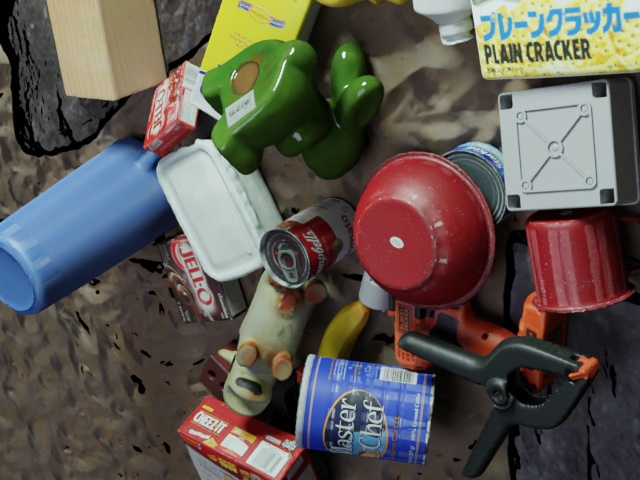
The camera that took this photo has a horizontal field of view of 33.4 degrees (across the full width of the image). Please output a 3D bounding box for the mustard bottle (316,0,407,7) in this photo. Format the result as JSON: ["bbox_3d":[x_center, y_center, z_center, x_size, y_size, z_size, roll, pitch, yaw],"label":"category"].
[{"bbox_3d":[0.007,-0.279,1.022,0.192,0.058,0.096,37,126,20],"label":"mustard bottle"}]

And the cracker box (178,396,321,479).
[{"bbox_3d":[-0.071,0.309,1.344,0.164,0.072,0.213,19,143,33],"label":"cracker box"}]

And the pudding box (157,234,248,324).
[{"bbox_3d":[-0.147,0.046,1.335,0.090,0.039,0.113,-8,107,42],"label":"pudding box"}]

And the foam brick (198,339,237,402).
[{"bbox_3d":[-0.106,0.176,1.358,0.078,0.051,0.053,42,133,16],"label":"foam brick"}]

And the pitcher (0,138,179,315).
[{"bbox_3d":[-0.290,-0.008,1.285,0.145,0.242,0.149,7,123,36],"label":"pitcher"}]

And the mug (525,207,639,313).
[{"bbox_3d":[0.243,0.011,0.961,0.117,0.093,0.081,-10,102,11],"label":"mug"}]

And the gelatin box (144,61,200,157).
[{"bbox_3d":[-0.168,-0.150,1.221,0.030,0.089,0.073,25,144,-29],"label":"gelatin box"}]

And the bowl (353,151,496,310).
[{"bbox_3d":[0.088,-0.002,1.036,0.162,0.055,0.162,13,111,35],"label":"bowl"}]

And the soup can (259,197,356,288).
[{"bbox_3d":[-0.008,0.001,1.149,0.069,0.102,0.068,19,123,32],"label":"soup can"}]

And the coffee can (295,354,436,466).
[{"bbox_3d":[0.050,0.184,1.156,0.140,0.102,0.103,7,120,6],"label":"coffee can"}]

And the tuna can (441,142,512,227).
[{"bbox_3d":[0.150,-0.051,1.036,0.086,0.033,0.086,19,123,32],"label":"tuna can"}]

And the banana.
[{"bbox_3d":[0.024,0.143,1.236,0.070,0.037,0.198,33,126,41],"label":"banana"}]

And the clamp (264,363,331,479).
[{"bbox_3d":[-0.022,0.228,1.325,0.120,0.039,0.172,30,131,13],"label":"clamp"}]

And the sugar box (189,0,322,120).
[{"bbox_3d":[-0.068,-0.199,1.118,0.093,0.048,0.176,30,122,11],"label":"sugar box"}]

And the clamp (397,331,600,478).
[{"bbox_3d":[0.172,0.136,1.030,0.210,0.036,0.164,-34,87,46],"label":"clamp"}]

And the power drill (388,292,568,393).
[{"bbox_3d":[0.155,0.065,1.079,0.188,0.057,0.184,16,121,36],"label":"power drill"}]

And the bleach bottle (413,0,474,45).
[{"bbox_3d":[0.086,-0.297,0.945,0.103,0.068,0.251,-2,113,41],"label":"bleach bottle"}]

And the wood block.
[{"bbox_3d":[-0.251,-0.273,1.223,0.090,0.090,0.206,11,119,36],"label":"wood block"}]
